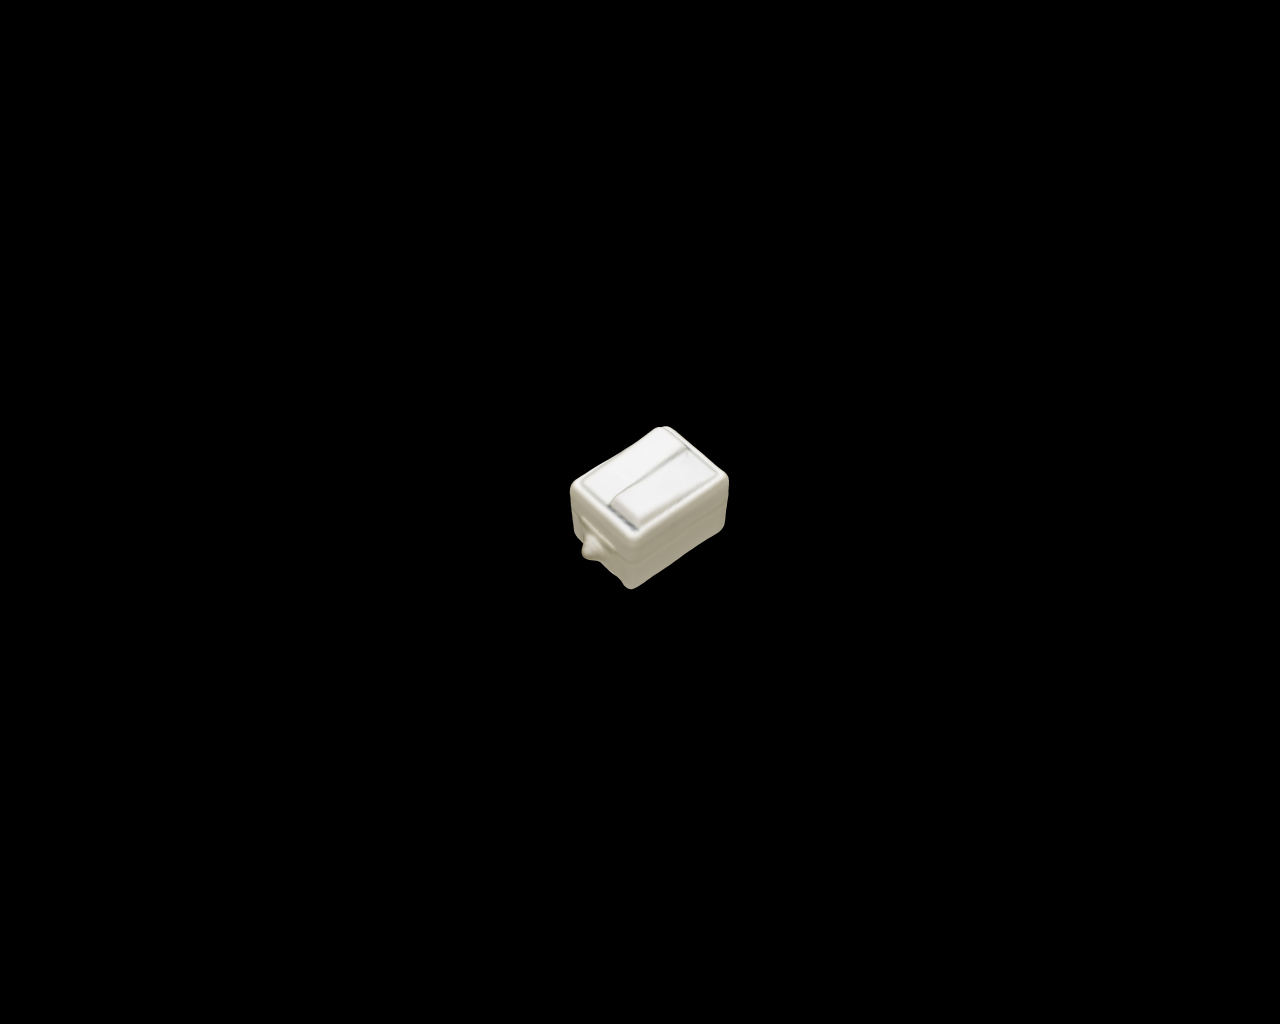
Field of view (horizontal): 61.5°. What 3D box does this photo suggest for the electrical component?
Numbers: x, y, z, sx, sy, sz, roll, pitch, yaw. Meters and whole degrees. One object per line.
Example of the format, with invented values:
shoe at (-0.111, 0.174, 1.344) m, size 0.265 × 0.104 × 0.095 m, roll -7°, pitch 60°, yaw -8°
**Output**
electrical component at (0.001, -0.003, 0.650) m, size 0.096 × 0.061 × 0.062 m, roll -33°, pitch 58°, yaw -24°
